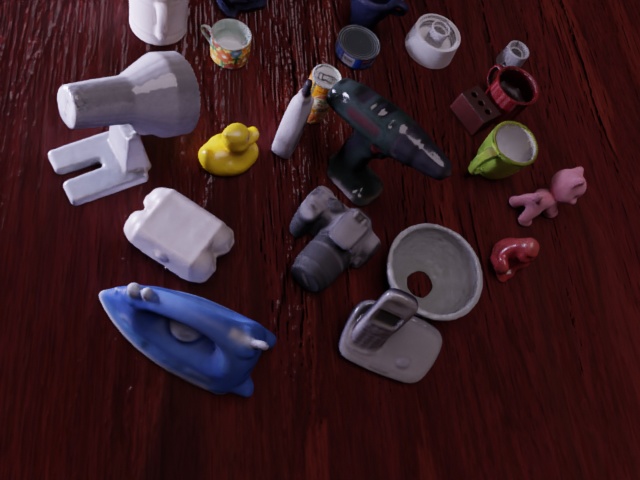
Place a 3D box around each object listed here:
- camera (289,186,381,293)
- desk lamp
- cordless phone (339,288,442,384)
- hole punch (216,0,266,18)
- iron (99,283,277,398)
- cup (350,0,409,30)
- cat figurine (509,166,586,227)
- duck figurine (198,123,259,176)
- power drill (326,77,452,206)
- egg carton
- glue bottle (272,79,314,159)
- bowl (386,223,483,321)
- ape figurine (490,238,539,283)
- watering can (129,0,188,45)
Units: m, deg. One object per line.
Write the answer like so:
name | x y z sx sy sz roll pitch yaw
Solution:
camera | 0.008 0.003 0.902 0.143 0.100 0.137 41 62 4
desk lamp | -0.283 -0.164 0.823 0.204 0.213 0.118 -27 77 -25
cordless phone | 0.119 0.134 0.830 0.147 0.185 0.094 21 63 -7
hole punch | -0.153 -0.492 1.075 0.101 0.091 0.108 -25 76 -25
iron | -0.184 0.111 0.773 0.258 0.141 0.119 26 62 -5
cup | 0.109 -0.457 1.137 0.118 0.095 0.092 20 63 -7
cat figurine | 0.435 -0.088 1.061 0.128 0.117 0.067 -19 73 -23
duck figurine | -0.145 -0.155 0.933 0.105 0.086 0.077 -21 75 -24
power drill | 0.091 -0.144 0.930 0.229 0.208 0.076 46 63 6
egg carton | -0.210 -0.007 0.858 0.150 0.069 0.107 32 62 -1
glue bottle | -0.036 -0.207 0.939 0.037 0.173 0.078 28 62 -3
bowl | 0.177 0.061 0.942 0.168 0.074 0.167 6 66 -14
ape figurine | 0.346 0.025 0.999 0.078 0.092 0.076 3 66 -15
watering can | -0.272 -0.436 0.956 0.101 0.194 0.173 -27 77 -25
